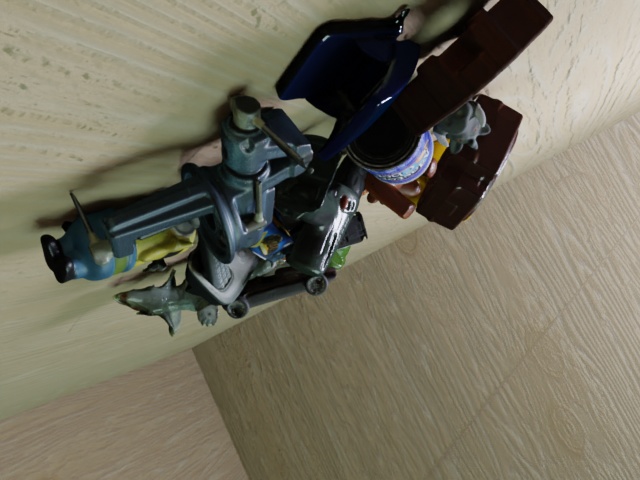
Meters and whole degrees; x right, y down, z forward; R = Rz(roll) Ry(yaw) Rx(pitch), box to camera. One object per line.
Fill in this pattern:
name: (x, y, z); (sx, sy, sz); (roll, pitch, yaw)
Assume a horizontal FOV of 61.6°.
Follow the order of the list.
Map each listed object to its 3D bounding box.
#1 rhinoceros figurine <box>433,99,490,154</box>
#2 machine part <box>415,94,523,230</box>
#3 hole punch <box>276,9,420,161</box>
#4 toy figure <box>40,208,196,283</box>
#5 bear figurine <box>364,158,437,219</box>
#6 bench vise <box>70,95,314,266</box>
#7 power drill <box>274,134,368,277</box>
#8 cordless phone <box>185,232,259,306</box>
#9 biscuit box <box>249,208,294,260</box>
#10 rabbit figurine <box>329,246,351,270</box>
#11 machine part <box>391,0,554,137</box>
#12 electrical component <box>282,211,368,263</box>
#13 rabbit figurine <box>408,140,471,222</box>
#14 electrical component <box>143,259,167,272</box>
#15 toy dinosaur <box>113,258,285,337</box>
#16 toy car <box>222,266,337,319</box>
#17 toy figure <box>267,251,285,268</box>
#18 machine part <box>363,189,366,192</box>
rhinoceros figurine: (0.183, -0.170, 0.742); (0.073, 0.112, 0.190); (-26, 180, 19)
machine part: (0.256, -0.131, 0.928); (0.201, 0.087, 0.201); (-61, 176, -24)
hole punch: (0.038, -0.148, 0.529); (0.116, 0.092, 0.142); (-25, 169, -36)
toy figure: (-0.233, -0.002, 0.641); (0.180, 0.082, 0.089); (-25, -176, -40)
bear figurine: (0.149, -0.105, 0.991); (0.120, 0.132, 0.195); (-61, 158, 5)
bench vise: (-0.125, -0.043, 0.566); (0.241, 0.129, 0.223); (-25, 165, -23)
power drill: (0.006, -0.071, 0.771); (0.207, 0.086, 0.232); (64, 48, -73)
cordless phone: (-0.158, -0.003, 0.848); (0.147, 0.089, 0.184); (-63, 162, -48)
biscuit box: (-0.103, -0.031, 0.787); (0.059, 0.063, 0.202); (-29, 160, 7)
rabbit figurine: (-0.011, -0.001, 1.168); (0.121, 0.159, 0.170); (-19, 160, 24)
machine part: (0.153, -0.187, 0.568); (0.179, 0.056, 0.179); (-42, -176, 4)
electrical component: (-0.002, -0.003, 0.925); (0.134, 0.058, 0.115); (-13, 174, -46)
rabbit figurine: (0.254, -0.114, 1.103); (0.122, 0.173, 0.162); (-28, 177, 41)
electrical component: (-0.237, 0.014, 0.838); (0.078, 0.045, 0.102); (-14, 166, -48)
toy dinosaur: (-0.191, 0.061, 1.066); (0.405, 0.131, 0.192); (-33, -168, -27)
toy car: (-0.071, 0.075, 0.907); (0.202, 0.053, 0.089); (-17, -165, 5)
toy figure: (-0.050, 0.010, 1.004); (0.154, 0.064, 0.058); (-12, 177, -37)
machine part: (0.038, -0.101, 0.998); (0.139, 0.039, 0.084); (-14, 157, -47)
